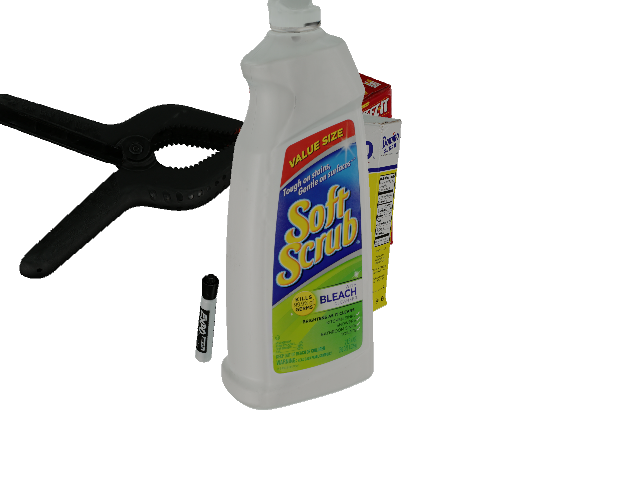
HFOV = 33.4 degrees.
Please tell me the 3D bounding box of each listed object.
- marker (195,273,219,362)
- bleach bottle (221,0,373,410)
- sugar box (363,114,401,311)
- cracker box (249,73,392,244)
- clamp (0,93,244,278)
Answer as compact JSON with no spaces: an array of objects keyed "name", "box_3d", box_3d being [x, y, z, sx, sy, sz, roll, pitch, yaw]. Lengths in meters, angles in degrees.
[{"name":"marker","box_3d":[-0.126,0.086,1.190,0.020,0.121,0.020,6,37,-5]},{"name":"bleach bottle","box_3d":[-0.018,-0.025,0.667,0.102,0.251,0.068,-12,22,-25]},{"name":"sugar box","box_3d":[0.019,-0.028,0.977,0.093,0.176,0.048,11,17,30]},{"name":"cracker box","box_3d":[0.000,-0.096,1.231,0.164,0.214,0.072,26,45,34]},{"name":"clamp","box_3d":[-0.144,-0.050,0.811,0.209,0.164,0.036,-5,-31,-14]}]
